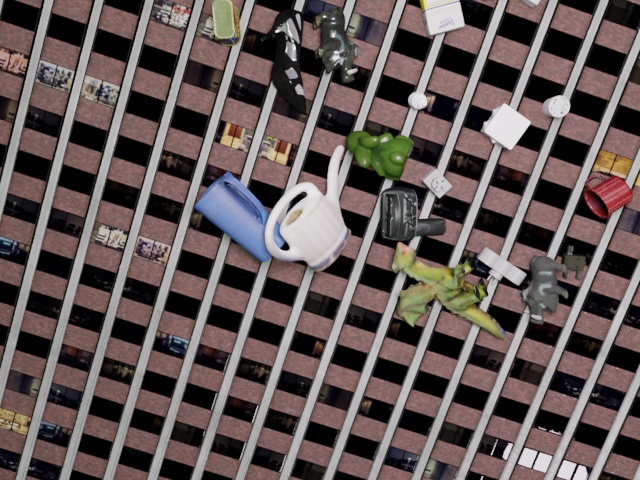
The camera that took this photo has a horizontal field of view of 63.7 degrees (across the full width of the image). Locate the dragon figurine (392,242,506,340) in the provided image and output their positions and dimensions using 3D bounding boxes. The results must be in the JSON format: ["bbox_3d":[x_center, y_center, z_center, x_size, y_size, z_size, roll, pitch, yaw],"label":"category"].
[{"bbox_3d":[0.331,0.166,1.420,0.241,0.125,0.405,-23,111,22],"label":"dragon figurine"}]

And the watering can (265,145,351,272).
[{"bbox_3d":[0.004,-0.068,1.356,0.352,0.104,0.221,-49,118,-20],"label":"watering can"}]
